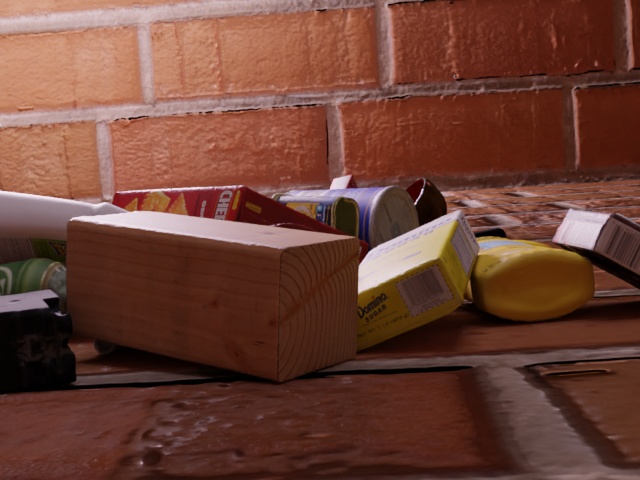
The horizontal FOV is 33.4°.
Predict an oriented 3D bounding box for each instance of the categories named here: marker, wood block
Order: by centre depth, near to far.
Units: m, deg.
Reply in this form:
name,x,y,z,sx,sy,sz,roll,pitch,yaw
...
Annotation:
name,x,y,z,sx,sy,sz,roll,pitch,yaw
wood block,-0.082,0.034,0.776,0.206,0.090,0.090,7,9,36
marker,-0.152,0.074,0.885,0.020,0.020,0.121,-2,5,15

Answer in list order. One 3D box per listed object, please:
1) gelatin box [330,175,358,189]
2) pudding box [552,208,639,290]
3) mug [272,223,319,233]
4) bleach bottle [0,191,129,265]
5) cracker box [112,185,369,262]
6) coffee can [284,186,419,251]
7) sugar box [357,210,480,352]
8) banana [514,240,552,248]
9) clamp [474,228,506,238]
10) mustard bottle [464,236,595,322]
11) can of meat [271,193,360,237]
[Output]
name,x,y,z,sx,sy,sz,roll,pitch,yaw
gelatin box,0.038,-0.025,1.328,0.030,0.089,0.073,-13,27,20
pudding box,0.260,0.016,0.880,0.113,0.039,0.090,29,-1,-10
mug,-0.023,0.036,0.878,0.117,0.093,0.081,14,-4,-12
bleach bottle,-0.251,0.003,0.968,0.251,0.068,0.102,5,-37,10
cracker box,-0.087,0.007,1.038,0.164,0.072,0.214,24,-14,-40
coffee can,0.028,-0.008,1.217,0.141,0.103,0.102,-1,6,34
sugar box,0.071,0.027,0.842,0.093,0.048,0.176,-25,9,16
banana,0.188,0.025,1.121,0.070,0.037,0.197,13,13,25
clamp,0.151,0.011,1.268,0.171,0.039,0.120,-3,4,11
mustard bottle,0.161,0.029,0.940,0.096,0.058,0.192,-9,6,-8
can of meat,-0.007,0.001,1.141,0.084,0.102,0.057,2,-1,33
